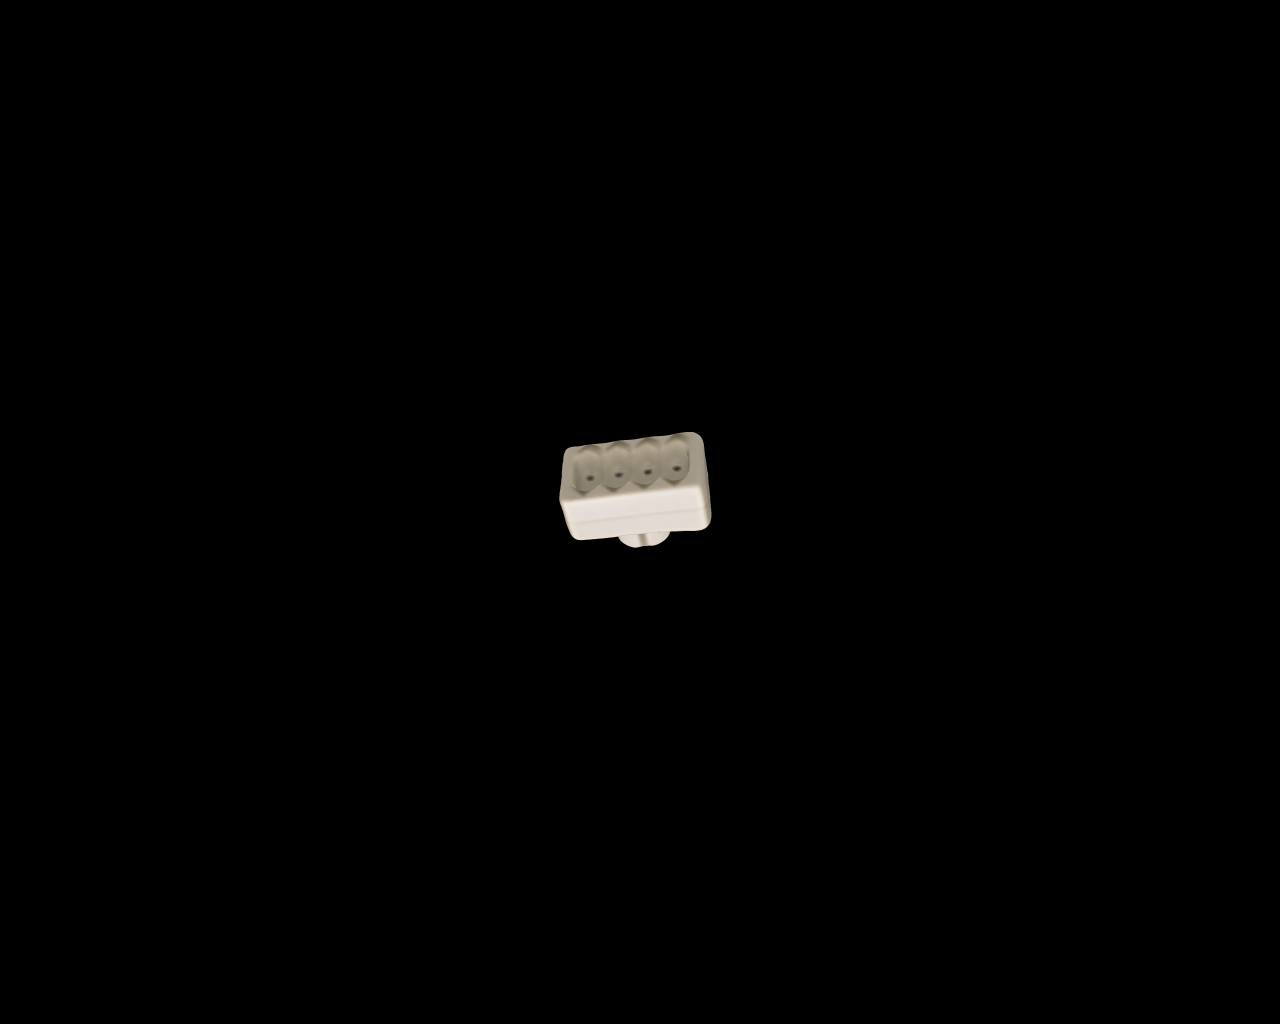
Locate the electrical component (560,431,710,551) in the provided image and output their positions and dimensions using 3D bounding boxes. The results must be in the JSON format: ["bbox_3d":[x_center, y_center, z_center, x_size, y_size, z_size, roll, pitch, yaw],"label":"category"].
[{"bbox_3d":[0.001,-0.003,0.650,0.083,0.047,0.075,-6,-43,7],"label":"electrical component"}]
